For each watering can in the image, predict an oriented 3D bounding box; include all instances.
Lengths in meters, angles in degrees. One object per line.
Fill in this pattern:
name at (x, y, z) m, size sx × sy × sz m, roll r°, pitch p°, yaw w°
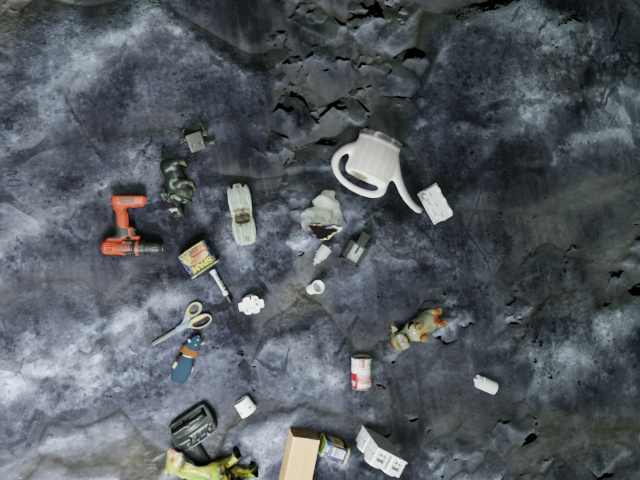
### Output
watering can at (0.213, -0.239, 1.728) m, size 0.347 × 0.103 × 0.226 m, roll 22°, pitch 83°, yaw -8°

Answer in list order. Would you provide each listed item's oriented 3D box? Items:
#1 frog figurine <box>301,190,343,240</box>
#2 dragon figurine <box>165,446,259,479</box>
frog figurine at (0.005, -0.086, 1.702) m, size 0.137 × 0.120 × 0.163 m, roll -4°, pitch 53°, yaw -2°
dragon figurine at (-0.323, 0.772, 1.597) m, size 0.241 × 0.124 × 0.405 m, roll -29°, pitch 113°, yaw 12°
